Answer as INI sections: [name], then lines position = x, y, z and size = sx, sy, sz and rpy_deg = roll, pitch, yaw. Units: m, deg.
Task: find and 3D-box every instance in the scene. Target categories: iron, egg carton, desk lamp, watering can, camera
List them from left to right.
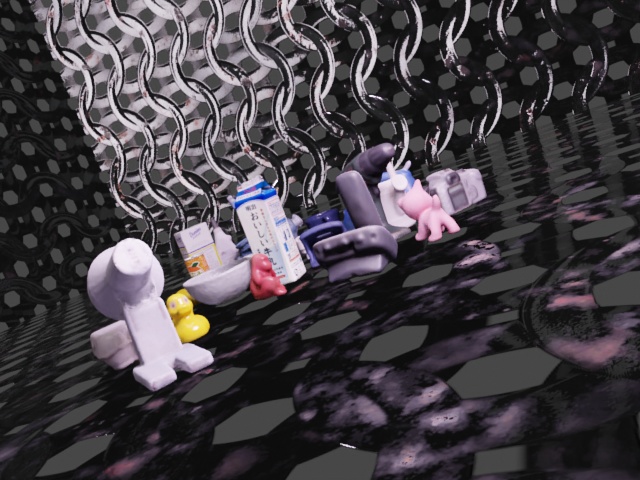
[egg carton]
position = -0.371, 0.192, 1.076
size = 0.107, 0.069, 0.150
rpy_deg = -25, 8, -29
[desk lamp]
position = -0.269, 0.102, 0.881
size = 0.118, 0.213, 0.202
rpy_deg = -25, 8, -29
[iron]
position = 0.153, -0.106, 1.517
size = 0.257, 0.141, 0.119
rpy_deg = -18, 8, 19
[watering can]
position = 0.159, -0.117, 1.378
size = 0.101, 0.194, 0.172
rpy_deg = -28, 10, -42
[camera]
position = 0.296, -0.118, 1.367
size = 0.143, 0.101, 0.136
rpy_deg = -25, 8, -28

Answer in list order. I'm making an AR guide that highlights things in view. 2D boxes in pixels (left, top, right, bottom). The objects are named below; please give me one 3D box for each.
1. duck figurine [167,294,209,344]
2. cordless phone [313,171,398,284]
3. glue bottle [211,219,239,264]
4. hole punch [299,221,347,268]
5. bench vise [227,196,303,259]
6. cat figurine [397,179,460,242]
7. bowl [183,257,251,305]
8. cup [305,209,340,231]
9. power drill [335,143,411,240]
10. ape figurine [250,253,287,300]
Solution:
[duck figurine]
position = -0.257, 0.141, 1.068
size = 0.078, 0.086, 0.104
rpy_deg = -25, 8, -27
[cordless phone]
position = 0.048, -0.025, 1.046
size = 0.147, 0.185, 0.094
rpy_deg = -18, 8, 23
[glue bottle]
position = -0.283, 0.020, 1.691
size = 0.078, 0.173, 0.037
rpy_deg = -23, 8, -15
[hole punch]
position = 0.012, 0.005, 1.300
size = 0.108, 0.091, 0.101
rpy_deg = -20, 7, 4
[bench vise]
position = -0.163, -0.043, 1.631
size = 0.208, 0.220, 0.121
rpy_deg = -23, 8, -16
[cat figurine]
position = 0.207, -0.061, 1.132
size = 0.067, 0.118, 0.127
rpy_deg = -23, 8, -15
[bowl]
position = -0.218, 0.102, 1.294
size = 0.167, 0.075, 0.167
rpy_deg = -20, 7, 3
[cup]
position = 0.022, -0.023, 1.463
size = 0.092, 0.095, 0.117
rpy_deg = -22, 8, -11
[power drill]
position = 0.124, -0.099, 1.284
size = 0.076, 0.208, 0.229
rpy_deg = -25, 8, -29
[ape figurine]
position = -0.112, 0.071, 1.156
size = 0.076, 0.092, 0.078
rpy_deg = -18, 8, 21
